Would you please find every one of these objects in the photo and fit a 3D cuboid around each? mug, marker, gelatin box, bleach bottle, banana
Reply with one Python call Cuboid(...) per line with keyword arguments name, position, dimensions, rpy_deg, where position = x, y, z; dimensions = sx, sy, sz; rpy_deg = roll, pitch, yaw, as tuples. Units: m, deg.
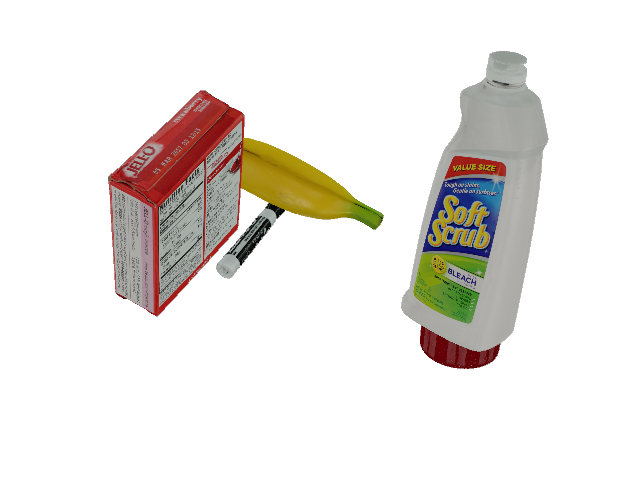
Cuboid(name="mug", position=(0.141, 0.070, 1.086), dimensions=(0.093, 0.081, 0.117), rpy_deg=(-3, 28, -11))
Cuboid(name="marker", position=(-0.065, -0.007, 1.060), dimensions=(0.020, 0.020, 0.121), rpy_deg=(0, 37, 34))
Cuboid(name="gelatin box", position=(-0.070, -0.018, 0.521), dimensions=(0.030, 0.089, 0.073), rpy_deg=(27, 52, 15))
Cuboid(name="bleach bottle", position=(0.130, -0.035, 0.882), dimensions=(0.103, 0.251, 0.067), rpy_deg=(29, 39, 35))
Cuboid(name="banana", position=(-0.036, -0.045, 0.780), dimensions=(0.069, 0.037, 0.198), rpy_deg=(39, -6, -36))
